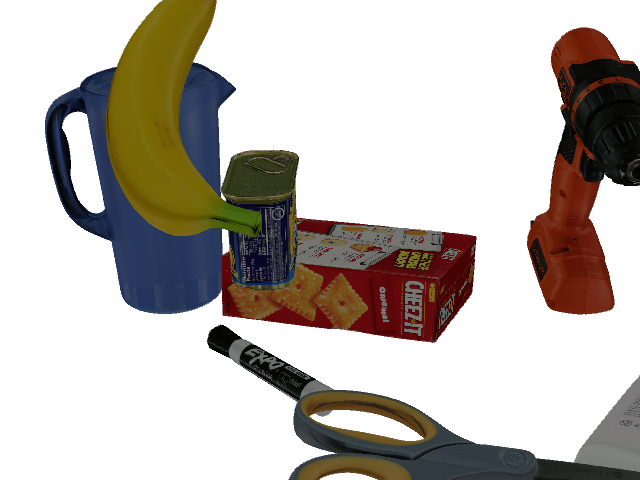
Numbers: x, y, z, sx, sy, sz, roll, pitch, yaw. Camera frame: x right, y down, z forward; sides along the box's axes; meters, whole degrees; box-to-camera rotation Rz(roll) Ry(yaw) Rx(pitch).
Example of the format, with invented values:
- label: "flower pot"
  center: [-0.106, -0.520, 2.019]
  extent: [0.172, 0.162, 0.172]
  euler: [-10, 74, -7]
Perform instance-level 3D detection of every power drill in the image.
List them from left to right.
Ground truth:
- label: "power drill"
  center: [0.199, -0.040, 0.781]
  extent: [0.057, 0.188, 0.184]
  euler: [2, 35, 0]

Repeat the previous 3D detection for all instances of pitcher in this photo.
- label: "pitcher"
  center: [-0.171, -0.052, 1.076]
  extent: [0.149, 0.243, 0.144]
  euler: [10, 26, 27]

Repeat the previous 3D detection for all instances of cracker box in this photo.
- label: "cracker box"
  center: [0.032, 0.035, 1.053]
  extent: [0.214, 0.072, 0.164]
  euler: [6, 16, 19]

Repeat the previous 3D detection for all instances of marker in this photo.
- label: "marker"
  center: [-0.035, 0.083, 0.703]
  extent: [0.020, 0.020, 0.121]
  euler: [0, 17, -43]

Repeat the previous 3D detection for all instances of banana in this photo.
- label: "banana"
  center: [-0.078, -0.068, 0.561]
  extent: [0.069, 0.198, 0.037]
  euler: [-4, -40, -12]

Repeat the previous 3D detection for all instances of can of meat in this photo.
- label: "can of meat"
  center: [-0.047, -0.018, 0.875]
  extent: [0.057, 0.084, 0.102]
  euler: [-1, 25, 3]

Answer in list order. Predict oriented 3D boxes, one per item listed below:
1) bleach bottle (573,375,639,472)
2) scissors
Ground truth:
- label: "bleach bottle"
  center: [0.242, 0.100, 0.635]
  extent: [0.103, 0.068, 0.250]
  euler: [19, 30, 31]
- label: "scissors"
  center: [0.073, 0.111, 0.473]
  extent: [0.202, 0.016, 0.096]
  euler: [14, 31, 22]
